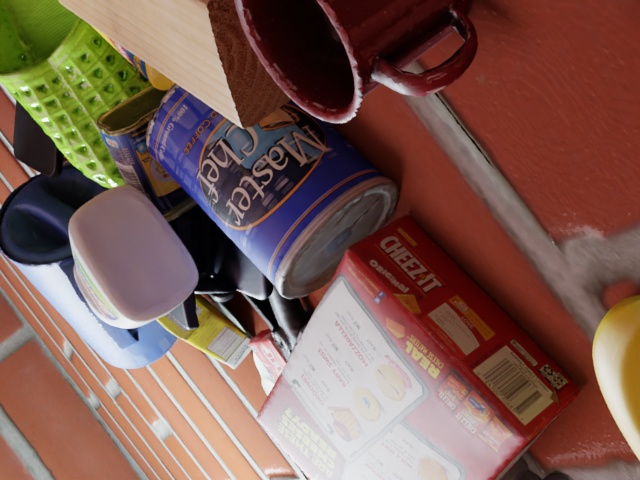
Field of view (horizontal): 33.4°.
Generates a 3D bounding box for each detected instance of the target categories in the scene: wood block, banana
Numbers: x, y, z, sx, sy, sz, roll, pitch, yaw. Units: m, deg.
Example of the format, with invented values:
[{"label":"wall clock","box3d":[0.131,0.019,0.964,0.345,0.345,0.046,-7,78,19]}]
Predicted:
[{"label":"wood block","box3d":[-0.084,-0.163,0.646,0.206,0.090,0.090,36,154,36]},{"label":"banana","box3d":[0.192,0.104,0.569,0.197,0.037,0.070,60,160,-19]}]

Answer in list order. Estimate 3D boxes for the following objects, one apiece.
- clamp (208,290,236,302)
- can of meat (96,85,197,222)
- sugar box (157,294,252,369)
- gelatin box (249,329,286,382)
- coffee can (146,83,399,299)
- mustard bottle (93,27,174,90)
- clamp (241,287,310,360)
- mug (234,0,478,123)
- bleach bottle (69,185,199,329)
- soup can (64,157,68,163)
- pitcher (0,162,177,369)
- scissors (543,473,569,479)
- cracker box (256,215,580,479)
[{"label":"clamp","box3d":[-0.142,-0.002,1.076,0.164,0.036,0.210,63,163,4]},{"label":"can of meat","box3d":[-0.113,-0.076,0.831,0.058,0.102,0.084,24,143,51]},{"label":"sugar box","box3d":[-0.133,0.079,1.119,0.093,0.048,0.176,39,178,19]},{"label":"gelatin box","box3d":[-0.028,0.129,1.078,0.089,0.030,0.073,55,159,-6]},{"label":"coffee can","box3d":[-0.033,-0.045,0.708,0.140,0.102,0.103,45,158,19]},{"label":"mustard bottle","box3d":[-0.133,-0.166,0.787,0.192,0.058,0.096,44,157,20]},{"label":"clamp","box3d":[-0.031,0.079,0.996,0.171,0.039,0.120,64,165,-11]},{"label":"mug","box3d":[0.025,-0.110,0.513,0.117,0.081,0.093,40,156,31]},{"label":"bleach bottle","box3d":[-0.161,0.034,0.874,0.102,0.068,0.251,55,162,3]},{"label":"soup can","box3d":[-0.271,-0.046,1.252,0.102,0.068,0.068,37,154,34]},{"label":"pitcher","box3d":[-0.234,0.045,1.151,0.145,0.149,0.242,9,147,23]},{"label":"scissors","box3d":[0.209,0.252,0.801,0.096,0.016,0.201,26,147,49]},{"label":"cracker box","box3d":[0.058,0.113,0.737,0.164,0.072,0.214,46,139,18]}]
